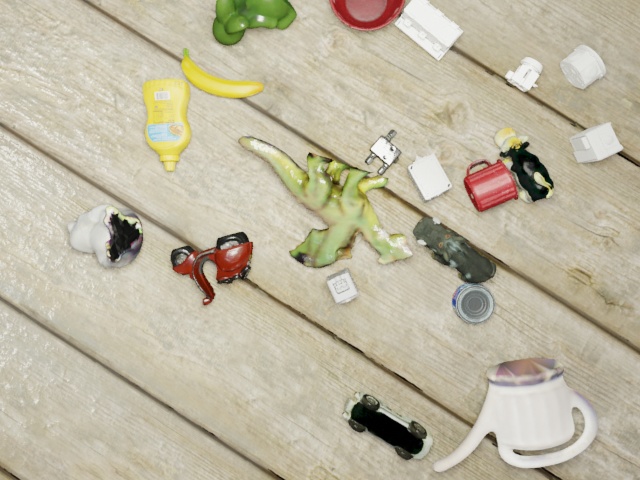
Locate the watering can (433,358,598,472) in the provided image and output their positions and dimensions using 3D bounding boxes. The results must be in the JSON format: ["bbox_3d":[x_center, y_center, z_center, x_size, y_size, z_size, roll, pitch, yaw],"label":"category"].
[{"bbox_3d":[0.392,0.363,1.062,0.347,0.104,0.224,-10,90,2],"label":"watering can"}]

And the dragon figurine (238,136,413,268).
[{"bbox_3d":[0.003,-0.054,1.078,0.410,0.123,0.241,16,100,3],"label":"dragon figurine"}]

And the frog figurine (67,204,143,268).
[{"bbox_3d":[-0.462,-0.007,1.108,0.159,0.124,0.136,-7,103,38],"label":"frog figurine"}]
